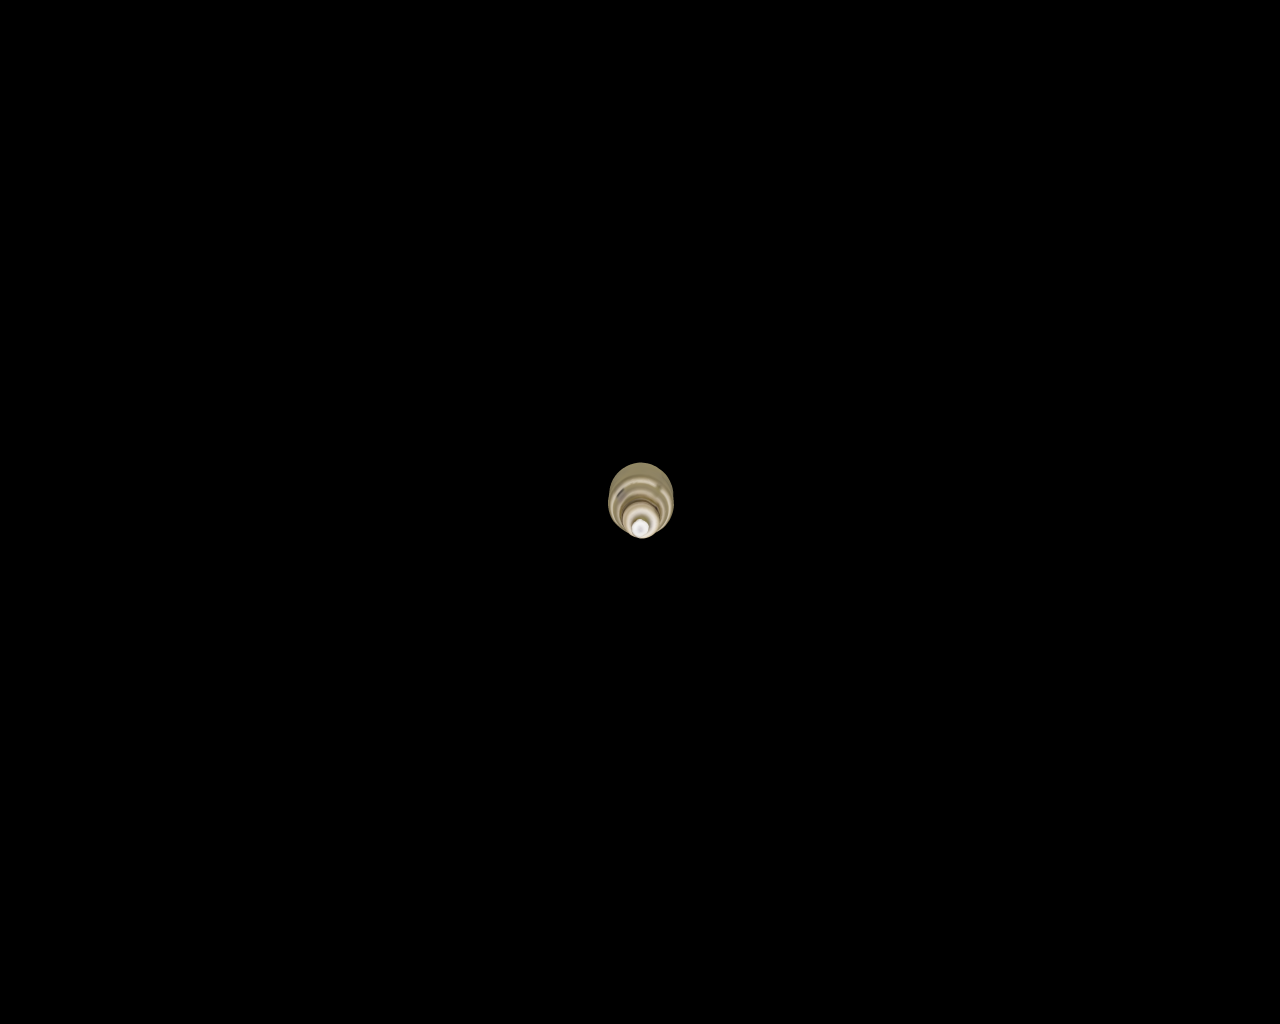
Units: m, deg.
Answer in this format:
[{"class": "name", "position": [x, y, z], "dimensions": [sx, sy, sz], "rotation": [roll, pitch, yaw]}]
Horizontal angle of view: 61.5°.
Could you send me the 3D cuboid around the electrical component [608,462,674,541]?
[{"class": "electrical component", "position": [0.001, -0.003, 0.650], "dimensions": [0.040, 0.040, 0.078], "rotation": [0, 19, 0]}]
